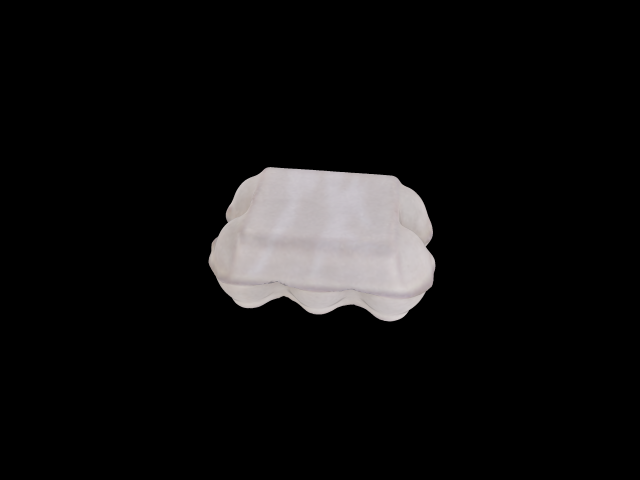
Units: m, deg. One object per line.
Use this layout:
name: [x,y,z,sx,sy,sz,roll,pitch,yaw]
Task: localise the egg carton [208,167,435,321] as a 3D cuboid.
egg carton: [0.004,0.001,0.400,0.150,0.069,0.107,4,39,5]
